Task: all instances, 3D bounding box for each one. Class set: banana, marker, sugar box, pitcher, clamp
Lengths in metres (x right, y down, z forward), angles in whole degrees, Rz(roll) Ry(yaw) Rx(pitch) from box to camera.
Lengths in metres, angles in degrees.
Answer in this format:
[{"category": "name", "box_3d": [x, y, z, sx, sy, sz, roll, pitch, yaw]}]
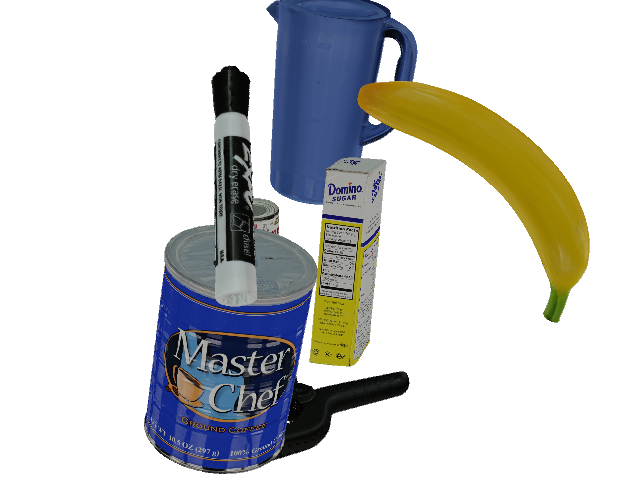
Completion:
[{"category": "banana", "box_3d": [0.108, -0.041, 0.677, 0.070, 0.198, 0.037, -41, -5, 12]}, {"category": "marker", "box_3d": [-0.041, -0.029, 0.500, 0.020, 0.121, 0.020, -3, -24, -2]}, {"category": "sugar box", "box_3d": [0.025, 0.017, 0.962, 0.048, 0.176, 0.093, 5, 11, 12]}, {"category": "pitcher", "box_3d": [0.013, -0.169, 1.286, 0.144, 0.243, 0.149, -6, 28, -26]}, {"category": "clamp", "box_3d": [-0.011, 0.166, 1.089, 0.165, 0.036, 0.209, 12, 29, 19]}]

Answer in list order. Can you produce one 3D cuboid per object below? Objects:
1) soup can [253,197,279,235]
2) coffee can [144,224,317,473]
[{"category": "soup can", "box_3d": [-0.083, 0.008, 1.258, 0.068, 0.102, 0.068, 1, 24, -1]}, {"category": "coffee can", "box_3d": [-0.064, 0.074, 0.738, 0.102, 0.140, 0.103, 9, 25, -4]}]
